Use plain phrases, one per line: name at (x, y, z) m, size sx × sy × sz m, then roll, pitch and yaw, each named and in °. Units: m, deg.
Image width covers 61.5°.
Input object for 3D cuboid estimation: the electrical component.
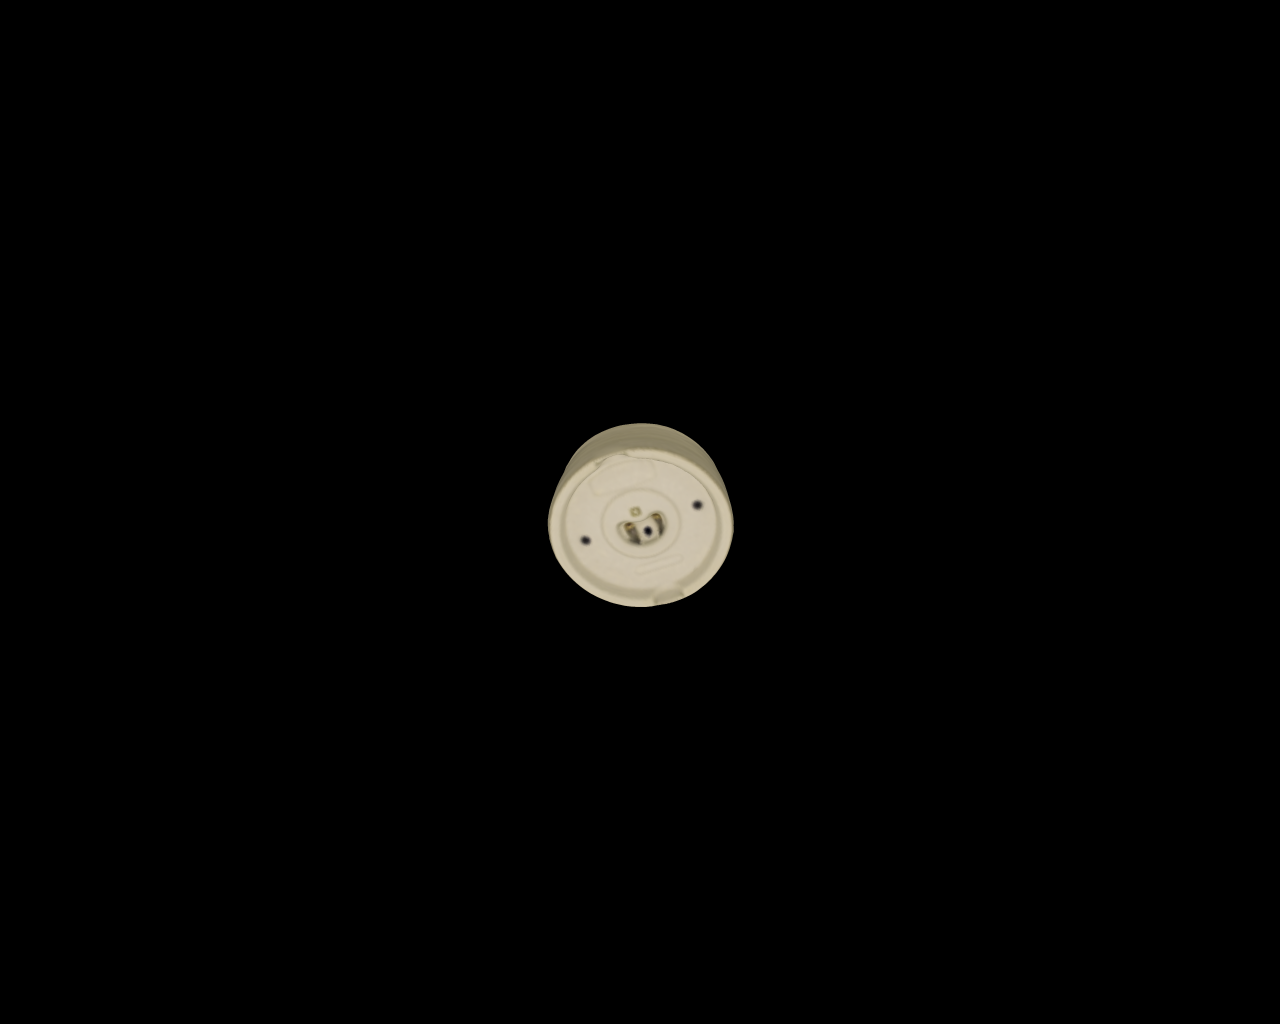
electrical component at (0.001, -0.003, 0.650) m, size 0.108 × 0.108 × 0.060 m, roll 0°, pitch 28°, yaw 0°
